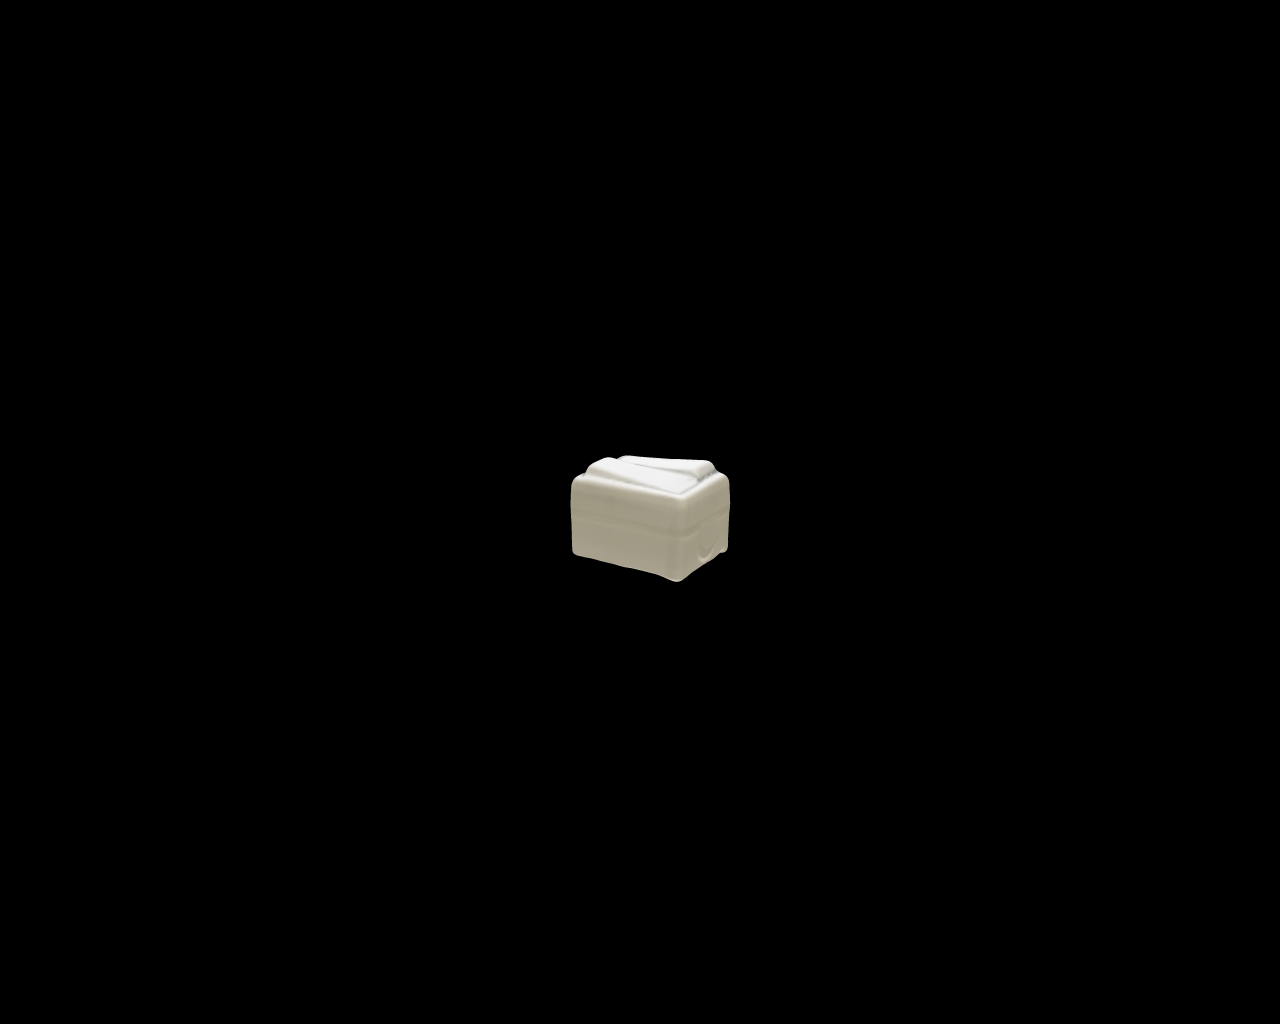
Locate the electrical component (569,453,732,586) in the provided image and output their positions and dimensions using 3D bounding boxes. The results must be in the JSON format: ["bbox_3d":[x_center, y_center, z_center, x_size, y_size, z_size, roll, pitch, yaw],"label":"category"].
[{"bbox_3d":[0.001,-0.003,0.650,0.096,0.061,0.062,12,23,31],"label":"electrical component"}]
